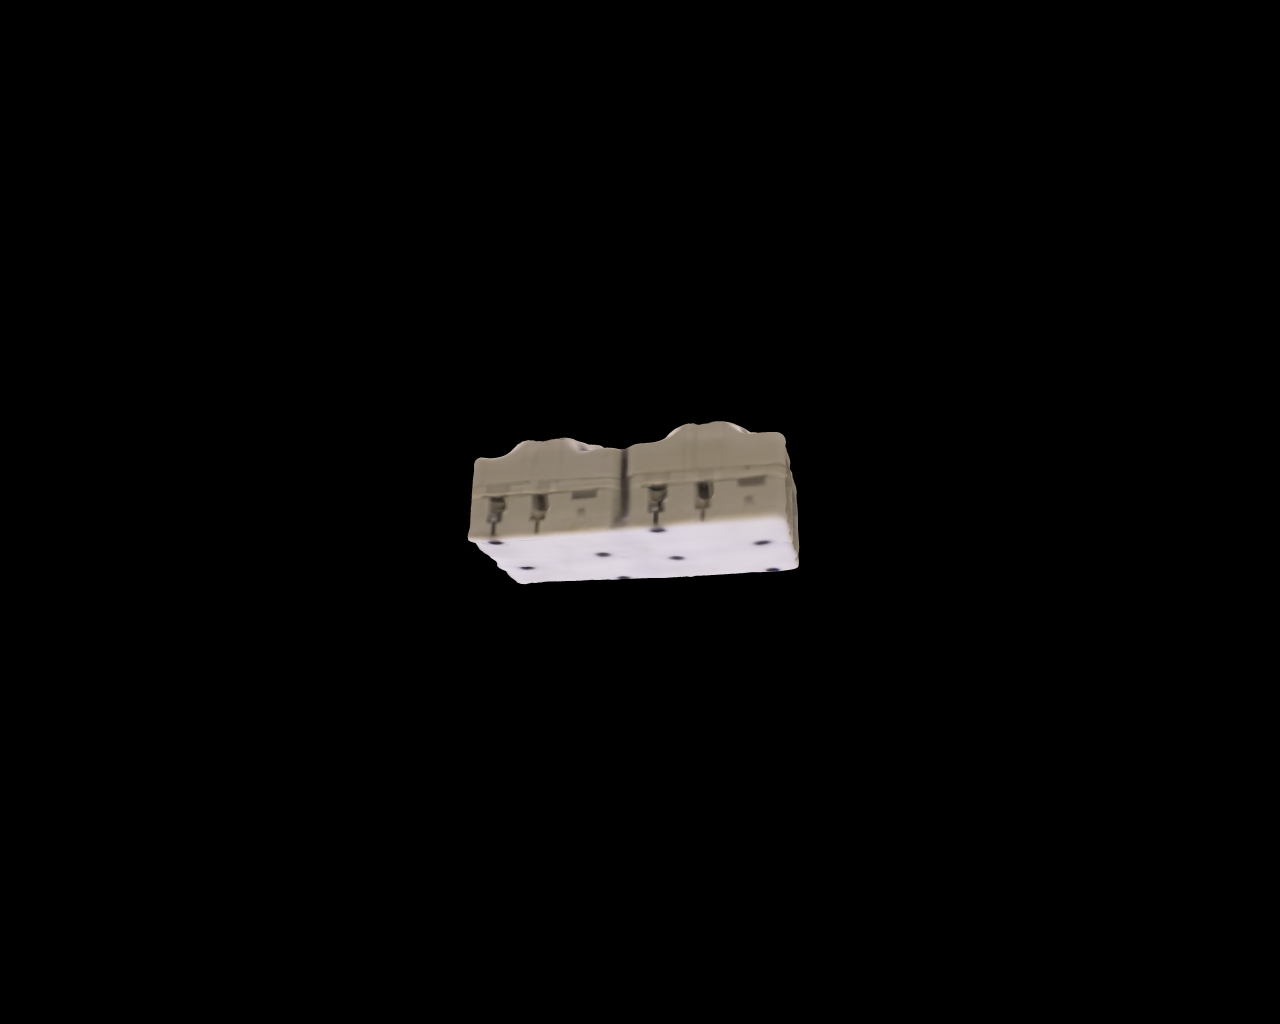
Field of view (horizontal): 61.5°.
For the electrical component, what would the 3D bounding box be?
[{"bbox_3d":[0.001,-0.003,0.650,0.186,0.060,0.105,-4,-19,12],"label":"electrical component"}]
